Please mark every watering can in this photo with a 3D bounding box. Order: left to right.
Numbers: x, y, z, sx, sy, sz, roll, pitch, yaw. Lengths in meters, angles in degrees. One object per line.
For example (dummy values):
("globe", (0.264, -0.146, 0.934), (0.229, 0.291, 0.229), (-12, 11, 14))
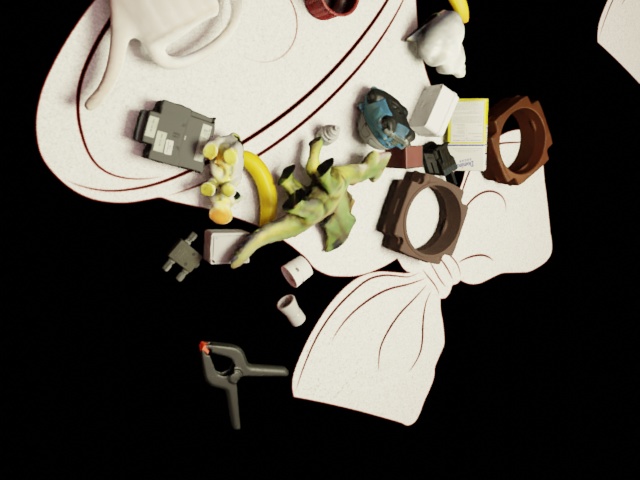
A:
("watering can", (-0.297, -0.389, 0.881), (0.351, 0.104, 0.221), (-38, 113, -19))

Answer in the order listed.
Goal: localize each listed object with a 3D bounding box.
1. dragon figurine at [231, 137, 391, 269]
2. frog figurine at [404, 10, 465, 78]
("dragon figurine", (0.003, -0.055, 1.091), (0.413, 0.123, 0.238), (-50, 134, -9))
("frog figurine", (0.295, -0.444, 1.196), (0.158, 0.121, 0.140), (48, 56, -15))
